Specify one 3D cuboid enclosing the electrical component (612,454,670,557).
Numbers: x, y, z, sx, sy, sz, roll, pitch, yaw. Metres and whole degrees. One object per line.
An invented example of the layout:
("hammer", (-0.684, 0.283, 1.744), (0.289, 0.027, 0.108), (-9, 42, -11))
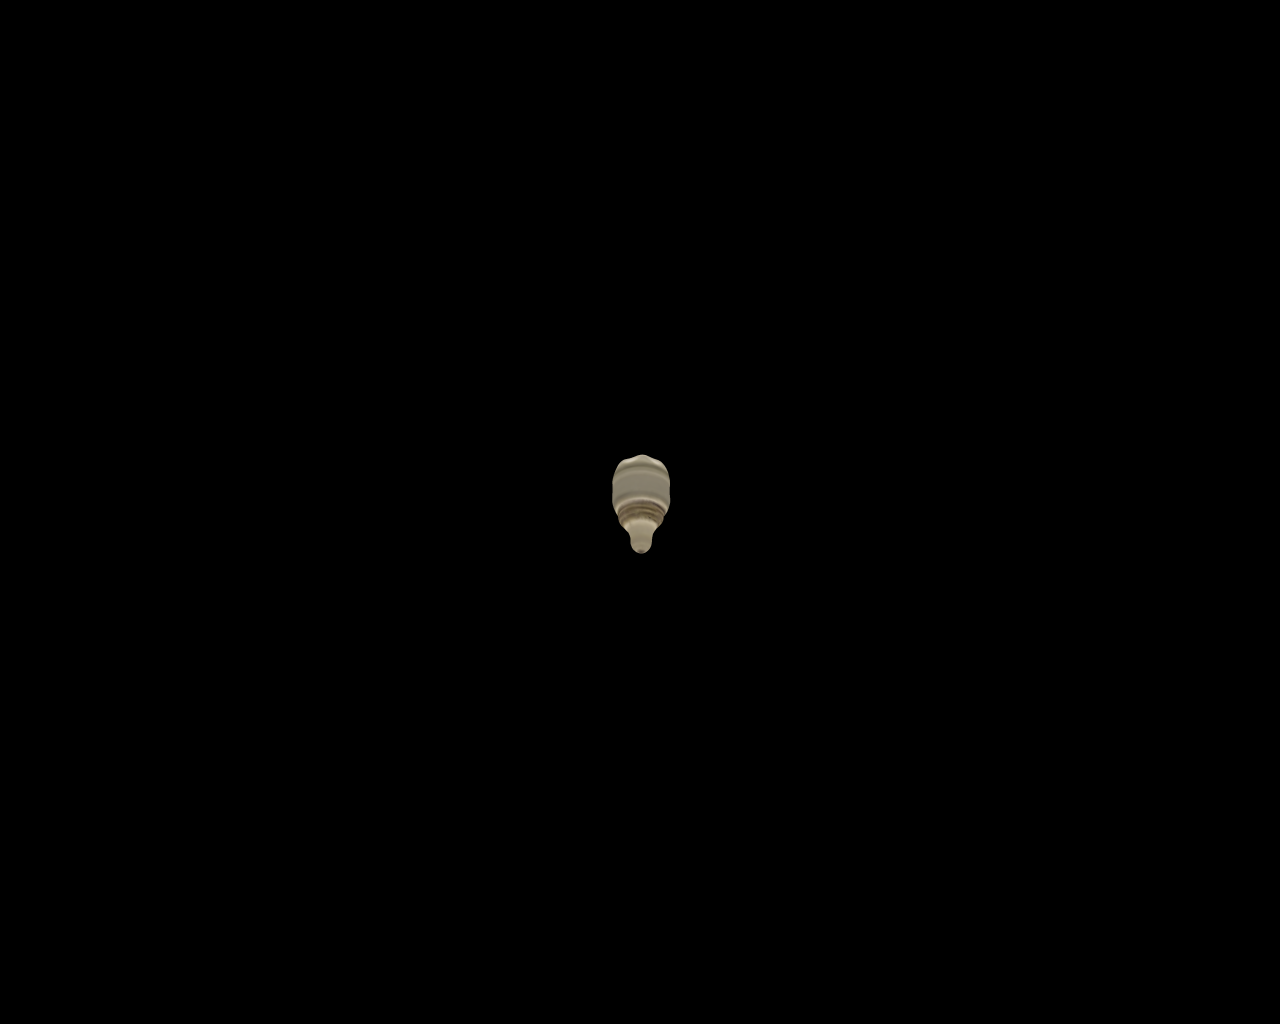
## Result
("electrical component", (0.001, -0.003, 0.650), (0.035, 0.061, 0.035), (0, -30, 0))
